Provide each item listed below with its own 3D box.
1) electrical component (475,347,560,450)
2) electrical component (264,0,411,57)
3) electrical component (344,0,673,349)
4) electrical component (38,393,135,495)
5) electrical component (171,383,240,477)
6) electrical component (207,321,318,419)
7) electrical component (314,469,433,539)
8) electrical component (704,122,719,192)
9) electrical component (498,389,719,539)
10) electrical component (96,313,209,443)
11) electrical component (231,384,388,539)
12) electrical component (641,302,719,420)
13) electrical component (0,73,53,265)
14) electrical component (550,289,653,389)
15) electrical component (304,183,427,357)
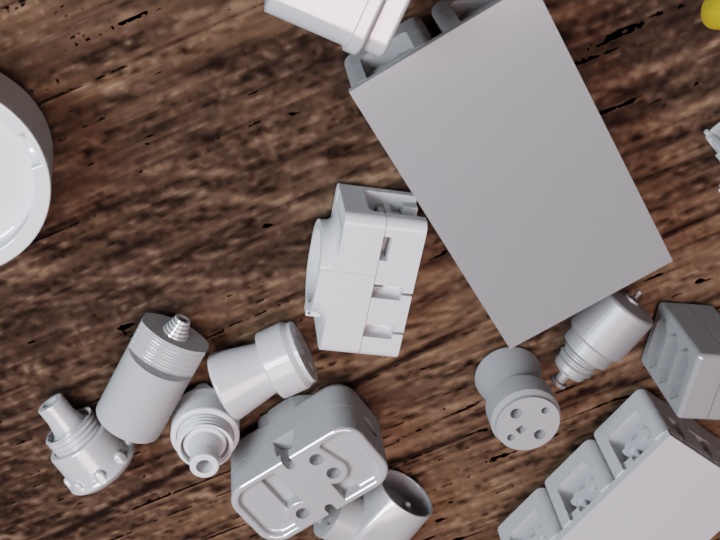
[{"bbox_3d":[0.100,0.082,0.686,0.045,0.055,0.045,-3,119,-6],"label":"electrical component"},{"bbox_3d":[-0.004,-0.156,0.510,0.057,0.113,0.078,21,114,-14],"label":"electrical component"},{"bbox_3d":[0.083,-0.062,0.603,0.105,0.060,0.186,-30,118,9],"label":"electrical component"},{"bbox_3d":[-0.175,0.106,0.672,0.048,0.048,0.062,-29,111,9],"label":"electrical component"},{"bbox_3d":[-0.096,0.103,0.669,0.043,0.062,0.043,-3,118,-6],"label":"electrical component"},{"bbox_3d":[-0.059,0.061,0.661,0.055,0.045,0.045,-24,119,6],"label":"electrical component"},{"bbox_3d":[-0.005,0.170,0.727,0.079,0.044,0.077,28,112,-20],"label":"electrical component"},{"bbox_3d":[0.251,-0.070,0.618,0.096,0.061,0.061,-41,116,15],"label":"electrical component"},{"bbox_3d":[0.178,0.164,0.737,0.089,0.061,0.150,33,110,-22],"label":"electrical component"},{"bbox_3d":[-0.124,0.061,0.653,0.043,0.043,0.081,23,113,-18],"label":"electrical component"},{"bbox_3d":[-0.034,0.119,0.687,0.095,0.059,0.053,-32,118,10],"label":"electrical component"},{"bbox_3d":[0.231,0.058,0.684,0.077,0.065,0.047,4,118,-11],"label":"electrical component"},{"bbox_3d":[-0.215,-0.058,0.567,0.108,0.060,0.108,-3,119,-6],"label":"electrical component"},{"bbox_3d":[0.150,0.044,0.680,0.040,0.040,0.078,30,111,-21],"label":"electrical component"},{"bbox_3d":[0.000,0.000,0.632,0.056,0.050,0.089,6,117,-11],"label":"electrical component"}]
